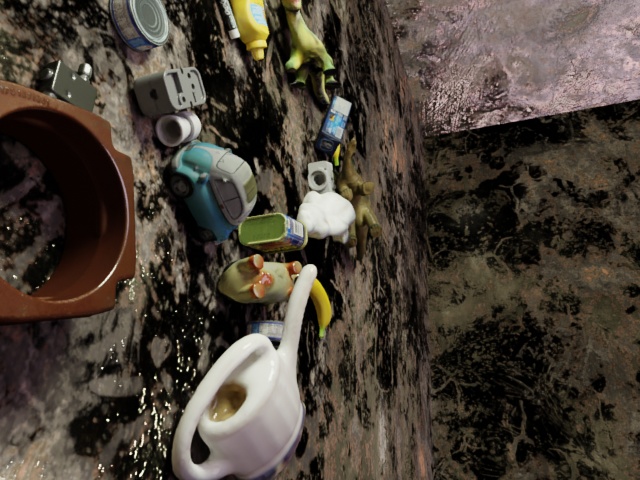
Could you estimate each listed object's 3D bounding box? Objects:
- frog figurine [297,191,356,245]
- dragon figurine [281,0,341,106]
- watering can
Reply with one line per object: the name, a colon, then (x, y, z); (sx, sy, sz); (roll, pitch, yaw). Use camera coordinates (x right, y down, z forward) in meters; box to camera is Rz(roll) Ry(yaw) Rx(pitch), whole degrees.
frog figurine: (0.004, -0.060, 1.187); (0.158, 0.122, 0.140); (26, 26, -57)
dragon figurine: (-0.034, -0.495, 1.280); (0.409, 0.122, 0.244); (28, 49, -84)
watering can: (-0.078, 0.218, 0.779); (0.354, 0.104, 0.219); (-50, 137, -33)
